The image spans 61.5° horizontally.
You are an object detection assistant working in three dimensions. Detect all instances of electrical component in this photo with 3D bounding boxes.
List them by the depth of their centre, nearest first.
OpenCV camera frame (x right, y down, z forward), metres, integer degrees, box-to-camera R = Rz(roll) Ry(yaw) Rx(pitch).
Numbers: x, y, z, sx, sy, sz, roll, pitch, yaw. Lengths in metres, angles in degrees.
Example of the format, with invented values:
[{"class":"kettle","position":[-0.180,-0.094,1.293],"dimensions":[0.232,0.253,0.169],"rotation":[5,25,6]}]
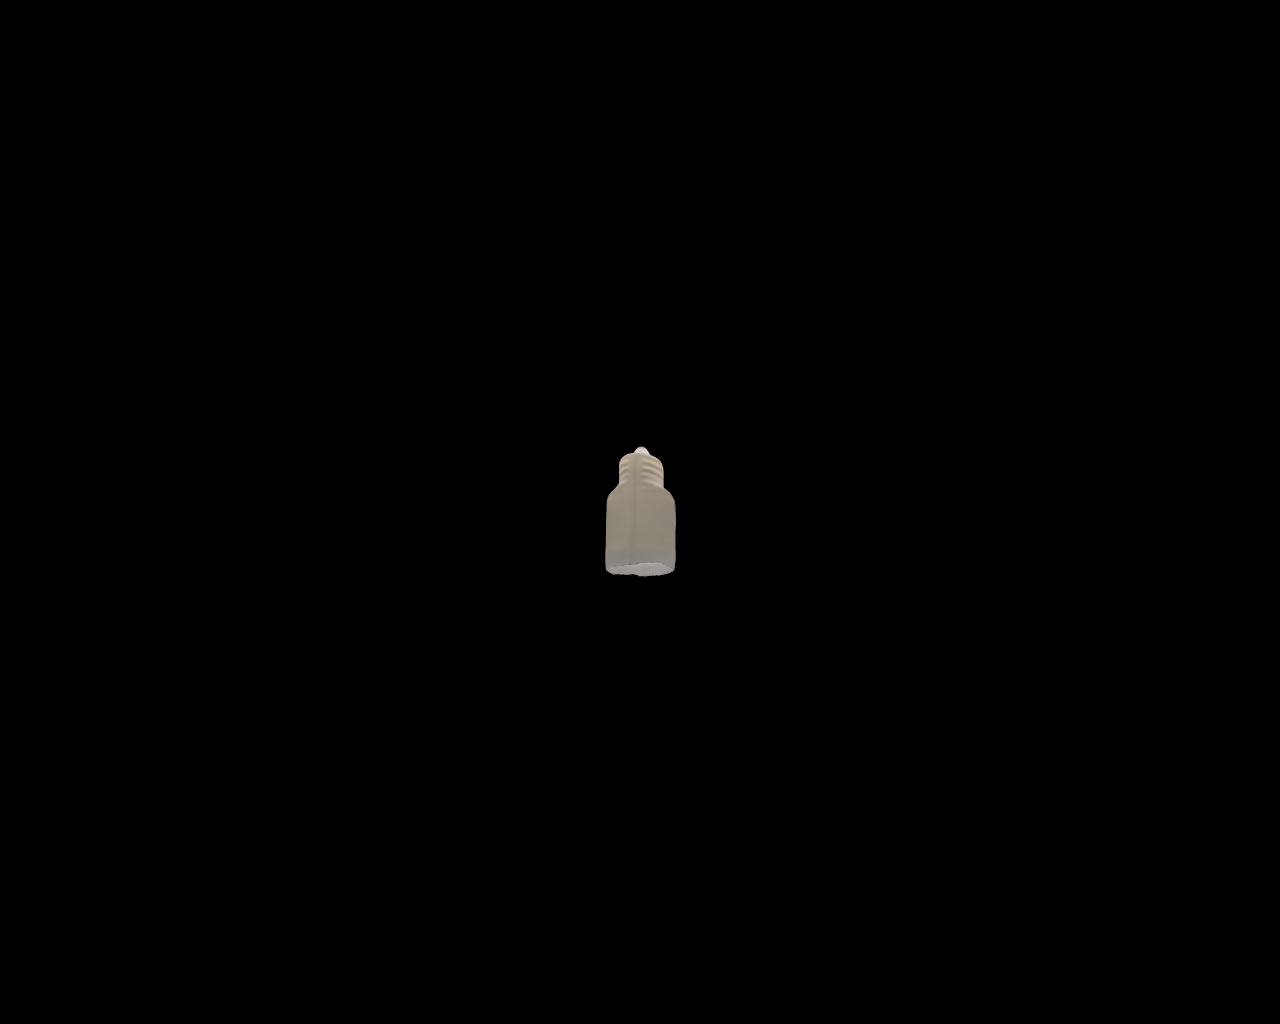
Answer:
[{"class":"electrical component","position":[0.001,-0.003,0.650],"dimensions":[0.043,0.081,0.043],"rotation":[0,-15,0]}]
